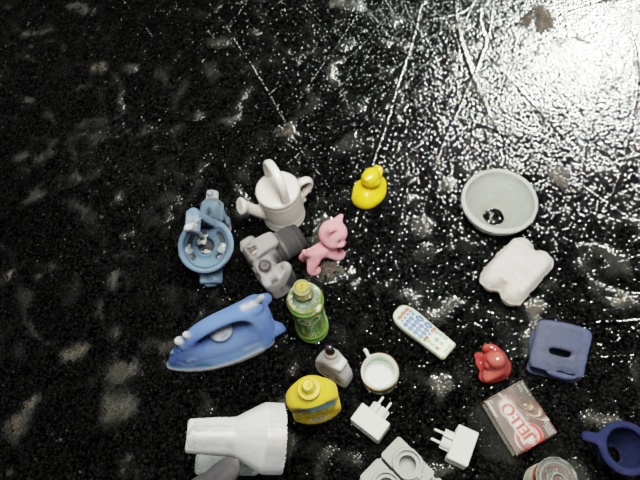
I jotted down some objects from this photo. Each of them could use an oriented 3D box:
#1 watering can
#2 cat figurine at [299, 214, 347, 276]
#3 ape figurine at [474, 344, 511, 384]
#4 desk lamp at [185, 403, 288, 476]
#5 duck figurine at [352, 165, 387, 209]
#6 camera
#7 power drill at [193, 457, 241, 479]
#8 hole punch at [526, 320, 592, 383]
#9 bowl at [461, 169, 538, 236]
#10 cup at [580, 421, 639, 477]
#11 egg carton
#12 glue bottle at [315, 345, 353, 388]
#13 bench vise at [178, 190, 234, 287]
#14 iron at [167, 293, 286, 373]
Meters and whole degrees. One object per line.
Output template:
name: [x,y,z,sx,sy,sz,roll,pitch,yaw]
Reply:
watering can: [-0.098,-0.099,1.275,0.100,0.194,0.173,37,71,22]
cat figurine: [0.012,0.004,1.254,0.128,0.118,0.067,-33,64,-13]
ape figurine: [0.338,0.239,1.116,0.076,0.092,0.078,27,67,18]
desk lamp: [-0.146,0.362,1.021,0.203,0.214,0.118,-3,62,4]
duck figurine: [0.115,-0.129,1.335,0.077,0.086,0.105,31,69,19]
camera: [-0.091,0.031,1.258,0.137,0.101,0.143,-32,64,-12]
power drill: [-0.210,0.468,0.973,0.230,0.208,0.075,-41,66,-16]
hole punch: [0.466,0.218,1.117,0.108,0.091,0.101,11,63,11]
bowl: [0.397,-0.072,1.287,0.167,0.075,0.167,-2,62,4]
cup: [0.519,0.375,1.026,0.117,0.095,0.092,14,64,12]
egg carton: [0.415,0.066,1.215,0.107,0.069,0.150,39,71,22]
glue bottle: [0.024,0.233,1.099,0.078,0.173,0.037,30,68,19]
bench vise: [-0.258,-0.027,1.235,0.121,0.220,0.207,-18,62,-4]
iron: [-0.207,0.186,1.161,0.258,0.141,0.118,-25,63,-8]
